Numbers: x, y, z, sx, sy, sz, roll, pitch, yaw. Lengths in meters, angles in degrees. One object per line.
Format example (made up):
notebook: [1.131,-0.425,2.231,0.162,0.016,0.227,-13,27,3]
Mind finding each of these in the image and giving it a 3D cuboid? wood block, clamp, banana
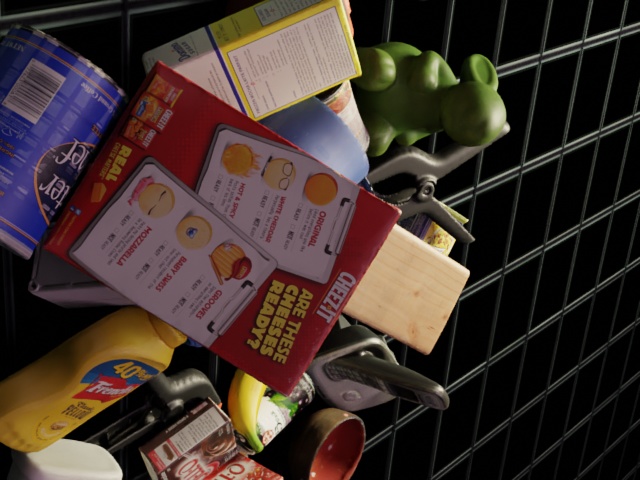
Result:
wood block: [0.028,0.018,0.949,0.205,0.091,0.090,29,87,-42]
clamp: [-0.155,0.156,1.057,0.171,0.039,0.120,-8,135,-55]
clamp: [0.118,-0.057,1.239,0.209,0.036,0.165,-9,123,-24]
banana: [-0.049,0.138,1.174,0.197,0.069,0.037,-60,173,-25]

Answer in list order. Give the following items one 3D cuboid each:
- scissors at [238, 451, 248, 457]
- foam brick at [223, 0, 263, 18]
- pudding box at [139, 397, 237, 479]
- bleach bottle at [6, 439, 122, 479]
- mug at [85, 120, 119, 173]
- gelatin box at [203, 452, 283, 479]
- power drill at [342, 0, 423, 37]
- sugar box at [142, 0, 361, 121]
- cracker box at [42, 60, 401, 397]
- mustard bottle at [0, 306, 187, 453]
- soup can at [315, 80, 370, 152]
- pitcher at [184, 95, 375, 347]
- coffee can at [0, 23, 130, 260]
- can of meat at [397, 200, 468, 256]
scissors: [-0.141,0.265,1.169,0.201,0.016,0.096,29,84,-56]
foam brick: [-0.044,-0.205,0.987,0.078,0.051,0.053,-5,113,-52]
pudding box: [-0.133,0.216,1.087,0.090,0.039,0.113,-36,156,-18]
bleach bottle: [-0.271,0.306,0.973,0.102,0.068,0.251,17,101,-39]
mug: [-0.139,-0.062,0.894,0.117,0.081,0.093,4,133,-12]
gelatin box: [-0.095,0.273,1.154,0.089,0.073,0.030,-27,126,-43]
power drill: [0.050,-0.275,1.071,0.187,0.057,0.184,-52,140,-24]
sugar box: [-0.058,-0.153,0.931,0.176,0.048,0.093,-21,137,0]
cracker box: [-0.073,-0.008,0.809,0.164,0.213,0.072,-58,-177,1]
mustard bottle: [-0.185,0.107,0.897,0.192,0.058,0.096,-33,153,6]
soup can: [0.007,-0.128,1.089,0.068,0.069,0.102,-51,144,-21]
pitcher: [-0.067,-0.015,0.994,0.242,0.149,0.145,-50,146,-17]
coffee can: [-0.220,-0.071,0.781,0.140,0.103,0.102,-59,145,-11]
can of meat: [0.131,-0.008,1.340,0.102,0.058,0.084,25,91,-56]
